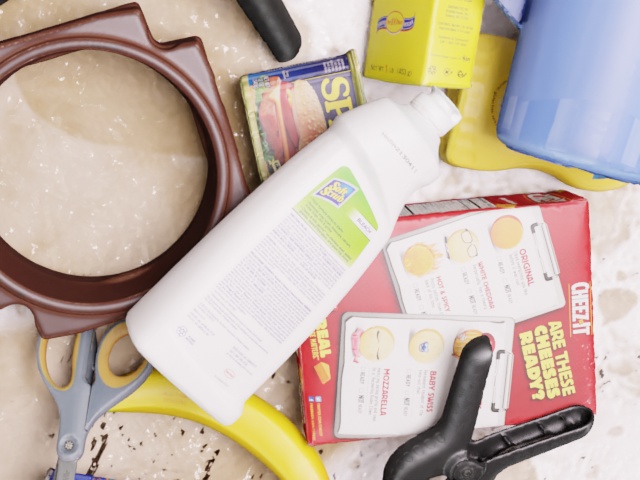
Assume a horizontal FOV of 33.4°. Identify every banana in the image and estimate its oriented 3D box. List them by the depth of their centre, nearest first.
[{"bbox_3d":[-0.076,0.137,0.792,0.198,0.037,0.069,18,71,3],"label":"banana"}]

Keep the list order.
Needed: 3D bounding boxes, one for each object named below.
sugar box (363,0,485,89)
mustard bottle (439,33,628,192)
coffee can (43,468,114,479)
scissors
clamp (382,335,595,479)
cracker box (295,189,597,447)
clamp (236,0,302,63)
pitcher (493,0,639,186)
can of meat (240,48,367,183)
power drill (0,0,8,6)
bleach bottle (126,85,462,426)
[{"bbox_3d":[0.077,-0.193,0.724,0.048,0.093,0.176,1,101,-24],"label":"sugar box"},{"bbox_3d":[0.187,-0.085,0.771,0.191,0.058,0.096,10,94,-6],"label":"mustard bottle"},{"bbox_3d":[-0.140,0.230,0.785,0.140,0.103,0.103,11,99,-5],"label":"coffee can"},{"bbox_3d":[-0.158,0.137,0.756,0.096,0.016,0.202,-9,66,-4],"label":"scissors"},{"bbox_3d":[0.110,0.154,0.756,0.120,0.039,0.172,28,112,-16],"label":"clamp"},{"bbox_3d":[0.087,0.055,0.784,0.213,0.072,0.164,-6,102,-4],"label":"cracker box"},{"bbox_3d":[-0.082,-0.195,0.676,0.164,0.210,0.036,17,67,0],"label":"clamp"},{"bbox_3d":[0.182,-0.165,0.662,0.144,0.149,0.243,7,102,-40],"label":"pitcher"},{"bbox_3d":[-0.006,-0.078,0.762,0.084,0.057,0.102,-11,101,1],"label":"can of meat"},{"bbox_3d":[-0.262,-0.239,0.716,0.184,0.057,0.187,-34,100,-1],"label":"power drill"},{"bbox_3d":[-0.005,0.001,0.696,0.251,0.068,0.102,-43,117,2],"label":"bleach bottle"}]
